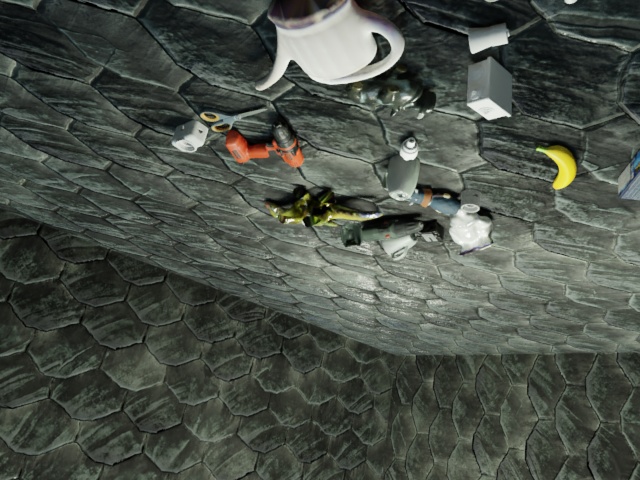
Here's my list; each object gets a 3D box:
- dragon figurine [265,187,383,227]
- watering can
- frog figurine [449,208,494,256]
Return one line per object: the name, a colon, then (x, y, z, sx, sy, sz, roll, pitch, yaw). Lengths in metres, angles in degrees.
dragon figurine: (0.005, -0.085, 1.682, 0.411, 0.123, 0.241, 10, 175, 10)
watering can: (-0.022, -0.364, 0.956, 0.347, 0.106, 0.220, -1, 153, 28)
frog figurine: (0.440, -0.049, 1.539, 0.158, 0.124, 0.136, 58, 152, -11)
